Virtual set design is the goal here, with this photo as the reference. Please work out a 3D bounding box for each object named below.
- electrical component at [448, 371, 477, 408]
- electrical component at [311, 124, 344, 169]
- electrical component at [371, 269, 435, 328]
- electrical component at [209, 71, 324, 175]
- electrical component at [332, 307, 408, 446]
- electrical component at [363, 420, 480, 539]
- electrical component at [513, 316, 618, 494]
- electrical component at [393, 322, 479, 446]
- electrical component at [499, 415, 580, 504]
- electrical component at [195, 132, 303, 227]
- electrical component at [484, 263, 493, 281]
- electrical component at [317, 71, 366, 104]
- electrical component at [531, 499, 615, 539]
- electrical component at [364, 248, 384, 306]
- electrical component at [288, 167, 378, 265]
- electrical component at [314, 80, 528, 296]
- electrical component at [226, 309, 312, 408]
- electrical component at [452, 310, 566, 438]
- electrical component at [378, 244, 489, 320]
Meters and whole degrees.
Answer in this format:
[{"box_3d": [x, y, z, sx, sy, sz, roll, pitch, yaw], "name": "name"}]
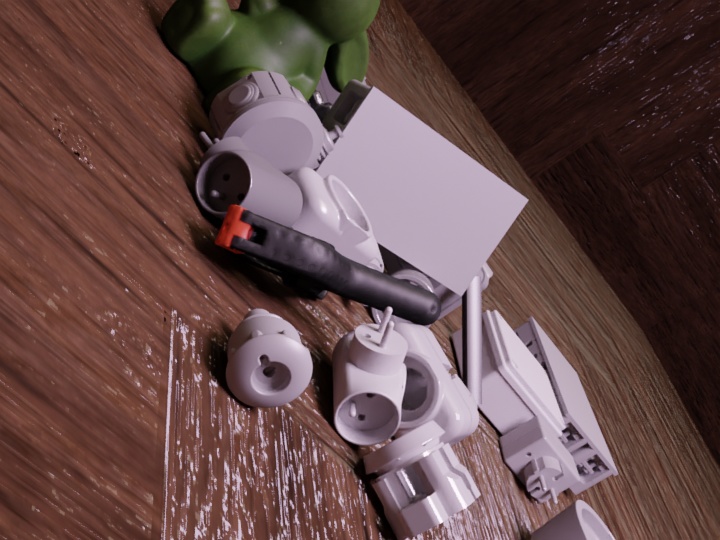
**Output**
[{"box_3d": [0.070, 0.101, 0.910, 0.061, 0.035, 0.035, 54, 14, 1], "name": "electrical component"}, {"box_3d": [-0.050, -0.093, 0.868, 0.040, 0.078, 0.040, 61, -1, 1], "name": "electrical component"}, {"box_3d": [0.039, 0.027, 0.931, 0.055, 0.055, 0.047, 55, 10, -5], "name": "electrical component"}, {"box_3d": [-0.072, -0.105, 0.808, 0.080, 0.080, 0.051, 41, 17, -46], "name": "electrical component"}, {"box_3d": [0.009, 0.063, 0.715, 0.044, 0.079, 0.077, 14, 26, -9], "name": "electrical component"}, {"box_3d": [0.038, 0.133, 0.689, 0.057, 0.058, 0.078, 62, 16, 9], "name": "electrical component"}, {"box_3d": [0.215, 0.152, 1.213, 0.105, 0.060, 0.186, 49, 16, -26], "name": "electrical component"}, {"box_3d": [0.041, 0.089, 0.800, 0.095, 0.054, 0.059, 60, 15, 15], "name": "electrical component"}, {"box_3d": [0.174, 0.191, 1.021, 0.065, 0.047, 0.076, 50, 16, -22], "name": "electrical component"}, {"box_3d": [-0.086, -0.066, 0.749, 0.079, 0.043, 0.077, 53, 13, 21], "name": "electrical component"}, {"box_3d": [0.105, -0.006, 1.217, 0.073, 0.052, 0.138, 56, 14, 1], "name": "electrical component"}, {"box_3d": [-0.020, -0.171, 1.169, 0.062, 0.061, 0.096, 32, 36, -59], "name": "electrical component"}, {"box_3d": [0.184, 0.253, 0.892, 0.108, 0.060, 0.108, 51, 15, -20], "name": "electrical component"}, {"box_3d": [0.000, 0.000, 0.888, 0.040, 0.040, 0.078, 45, 18, -37], "name": "electrical component"}, {"box_3d": [-0.030, -0.033, 0.824, 0.095, 0.059, 0.053, 38, 23, -51], "name": "electrical component"}, {"box_3d": [0.041, -0.072, 0.948, 0.186, 0.105, 0.060, 32, 5, -28], "name": "electrical component"}, {"box_3d": [-0.055, 0.045, 0.611, 0.048, 0.048, 0.062, 48, 9, -29], "name": "electrical component"}, {"box_3d": [0.149, 0.113, 1.092, 0.108, 0.056, 0.108, 49, 16, -25], "name": "electrical component"}, {"box_3d": [0.069, -0.015, 1.071, 0.057, 0.078, 0.113, 33, 27, -52], "name": "electrical component"}]
